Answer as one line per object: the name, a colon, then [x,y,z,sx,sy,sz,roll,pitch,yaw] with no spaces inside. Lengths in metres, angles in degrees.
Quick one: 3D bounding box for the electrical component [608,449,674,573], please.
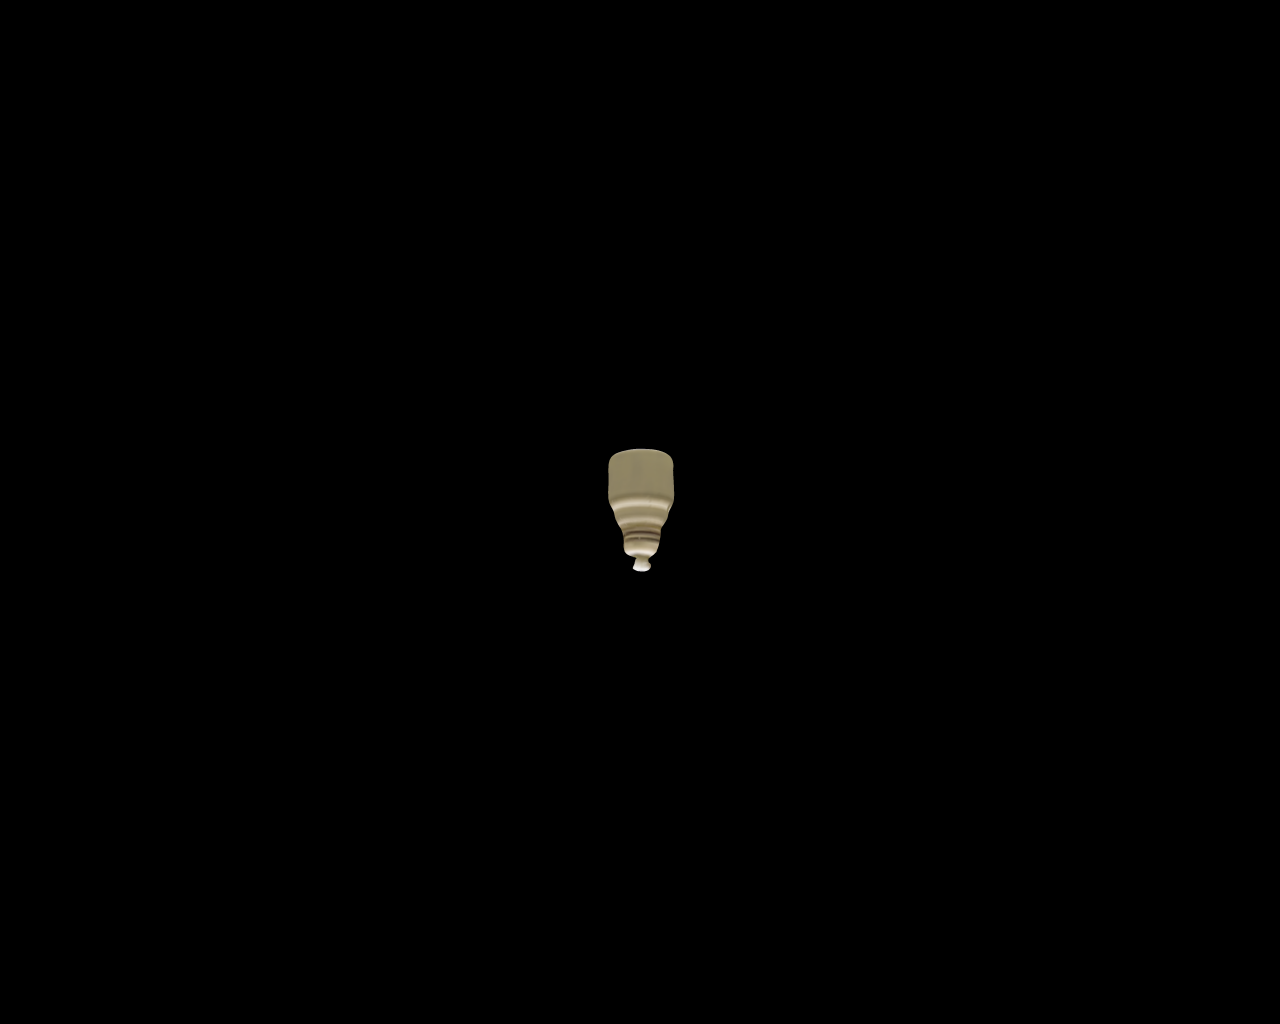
electrical component: [0.001,-0.003,0.650,0.040,0.078,0.040,0,-15,0]
